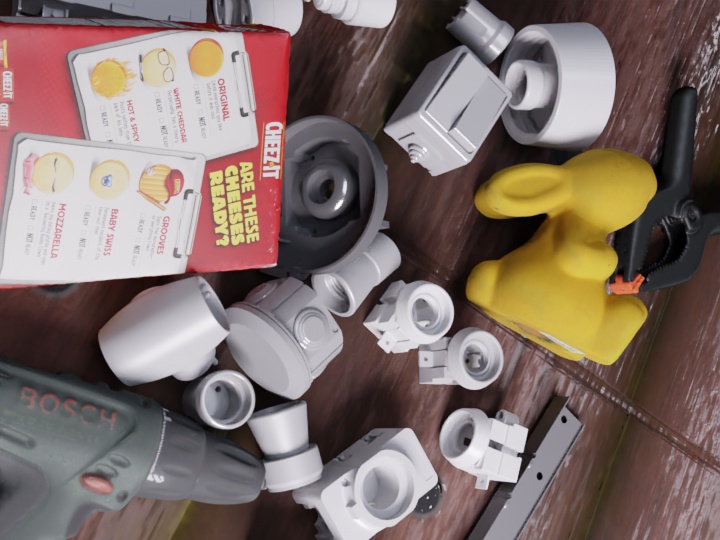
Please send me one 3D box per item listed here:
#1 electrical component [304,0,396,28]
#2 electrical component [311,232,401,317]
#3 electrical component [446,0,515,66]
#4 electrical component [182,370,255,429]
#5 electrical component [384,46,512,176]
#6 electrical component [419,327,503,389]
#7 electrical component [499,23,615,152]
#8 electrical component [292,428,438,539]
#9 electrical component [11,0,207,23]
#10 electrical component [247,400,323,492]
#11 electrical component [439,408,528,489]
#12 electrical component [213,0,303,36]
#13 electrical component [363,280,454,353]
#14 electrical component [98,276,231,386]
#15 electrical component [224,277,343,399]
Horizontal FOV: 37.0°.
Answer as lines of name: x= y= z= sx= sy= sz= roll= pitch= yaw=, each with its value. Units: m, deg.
electrical component: x=-0.008 y=-0.214 z=0.850 sx=0.078 sy=0.040 sz=0.040 roll=-1 pitch=83 yaw=-29
electrical component: x=0.000 y=0.000 z=0.822 sx=0.065 sy=0.044 sz=0.044 roll=-39 pitch=102 yaw=-33
electrical component: x=0.101 y=-0.203 z=0.911 sx=0.046 sy=0.040 sz=0.040 roll=38 pitch=66 yaw=-13
electrical component: x=-0.100 y=0.090 z=0.748 sx=0.040 sy=0.046 sz=0.040 roll=5 pitch=80 yaw=-29
electrical component: x=0.071 y=-0.124 z=0.869 sx=0.062 sy=0.061 sz=0.096 roll=41 pitch=65 yaw=-18
electrical component: x=0.080 y=0.070 z=0.847 sx=0.066 sy=0.055 sz=0.048 roll=5 pitch=80 yaw=-29
electrical component: x=0.156 y=-0.153 z=0.898 sx=0.060 sy=0.108 sz=0.108 roll=-1 pitch=83 yaw=-23
electrical component: x=0.006 y=0.159 z=0.792 sx=0.089 sy=0.056 sz=0.050 roll=-33 pitch=99 yaw=-29
electrical component: x=-0.171 y=-0.187 z=0.741 sx=0.121 sy=0.063 sz=0.078 roll=6 pitch=79 yaw=-29
electrical component: x=-0.053 y=0.126 z=0.770 sx=0.045 sy=0.045 sz=0.055 roll=-15 pitch=90 yaw=-30
electrical component: x=0.097 y=0.138 z=0.853 sx=0.055 sy=0.048 sz=0.066 roll=26 pitch=70 yaw=-32
electrical component: x=-0.075 y=-0.196 z=0.802 sx=0.047 sy=0.055 sz=0.055 roll=-18 pitch=91 yaw=-34
electrical component: x=0.040 y=0.034 z=0.830 sx=0.048 sy=0.055 sz=0.066 roll=44 pitch=64 yaw=-17
electrical component: x=-0.124 y=0.050 z=0.734 sx=0.077 sy=0.044 sz=0.079 roll=-29 pitch=141 yaw=4
electrical component: x=-0.056 y=0.047 z=0.761 sx=0.051 sy=0.080 sz=0.080 roll=-42 pitch=103 yaw=-32
